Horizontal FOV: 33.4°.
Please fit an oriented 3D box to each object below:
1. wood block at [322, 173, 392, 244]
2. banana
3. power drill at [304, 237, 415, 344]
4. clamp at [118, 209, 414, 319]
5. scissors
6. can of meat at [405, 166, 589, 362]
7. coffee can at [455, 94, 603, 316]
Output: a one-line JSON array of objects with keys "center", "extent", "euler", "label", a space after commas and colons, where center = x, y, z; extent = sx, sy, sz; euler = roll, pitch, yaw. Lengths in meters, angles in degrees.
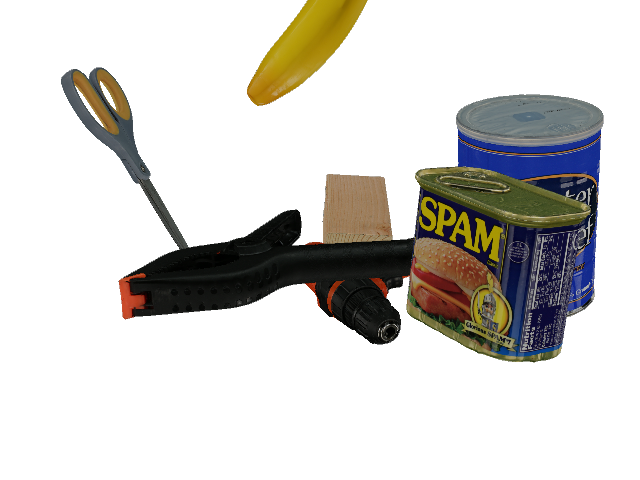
[{"center": [0.050, -0.014, 1.537], "extent": [0.091, 0.090, 0.206], "euler": [4, 26, -2], "label": "wood block"}, {"center": [0.005, -0.175, 0.756], "extent": [0.070, 0.197, 0.037], "euler": [-10, -41, 39], "label": "banana"}, {"center": [0.087, 0.036, 1.080], "extent": [0.187, 0.057, 0.185], "euler": [-12, 28, -22], "label": "power drill"}, {"center": [-0.040, 0.018, 0.750], "extent": [0.209, 0.036, 0.165], "euler": [-17, 19, -41], "label": "clamp"}, {"center": [-0.168, -0.079, 0.984], "extent": [0.016, 0.201, 0.096], "euler": [-25, 27, 19], "label": "scissors"}, {"center": [0.094, 0.012, 0.592], "extent": [0.057, 0.084, 0.102], "euler": [-7, 21, -32], "label": "can of meat"}, {"center": [0.152, -0.026, 0.782], "extent": [0.103, 0.140, 0.103], "euler": [-3, 23, 1], "label": "coffee can"}]
